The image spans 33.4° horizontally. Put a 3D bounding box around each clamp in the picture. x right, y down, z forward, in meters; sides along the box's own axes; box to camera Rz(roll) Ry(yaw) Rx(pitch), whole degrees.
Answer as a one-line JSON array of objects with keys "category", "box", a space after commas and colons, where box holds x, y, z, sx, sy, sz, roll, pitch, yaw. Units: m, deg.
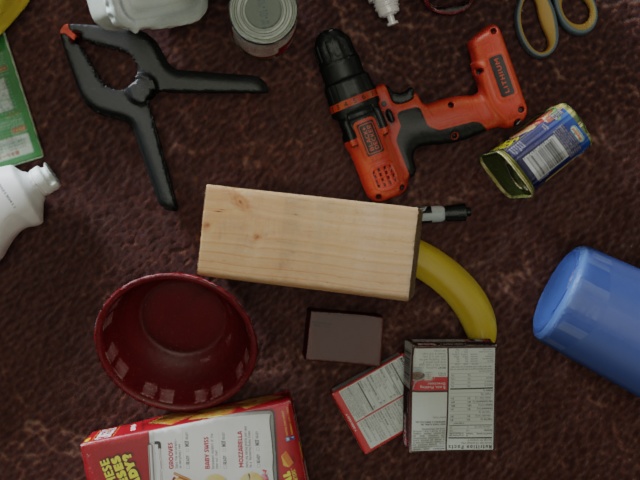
[{"category": "clamp", "box": [-0.168, -0.156, 1.085, 0.210, 0.036, 0.164, 44, 89, -3]}]

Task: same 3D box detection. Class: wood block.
[{"category": "wood block", "box": [-0.007, 0.002, 1.051, 0.206, 0.090, 0.090, 6, 92, 8]}]

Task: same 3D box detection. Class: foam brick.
[{"category": "foam brick", "box": [0.024, 0.099, 1.094, 0.078, 0.051, 0.053, 6, 89, -3]}]

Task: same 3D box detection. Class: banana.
[{"category": "banana", "box": [0.121, 0.050, 1.103, 0.069, 0.037, 0.198, -42, 93, -1]}]

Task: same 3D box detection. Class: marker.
[{"category": "marker", "box": [0.097, -0.026, 1.109, 0.121, 0.020, 0.020, -3, 92, -3]}]

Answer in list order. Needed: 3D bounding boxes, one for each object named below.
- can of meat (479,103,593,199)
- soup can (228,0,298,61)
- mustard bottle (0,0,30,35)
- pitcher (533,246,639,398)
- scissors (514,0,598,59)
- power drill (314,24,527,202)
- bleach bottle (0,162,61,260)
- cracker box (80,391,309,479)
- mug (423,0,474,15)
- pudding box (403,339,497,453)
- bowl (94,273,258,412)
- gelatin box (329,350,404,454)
[{"category": "can of meat", "box": [0.217, -0.089, 1.072, 0.084, 0.102, 0.057, -38, 94, -3]}, {"category": "soup can", "box": [-0.056, -0.218, 1.055, 0.068, 0.102, 0.068, 0, 92, -2]}, {"category": "mustard bottle", "box": [-0.381, -0.283, 1.055, 0.191, 0.058, 0.096, 38, 85, 5]}, {"category": "pitcher", "box": [0.349, 0.094, 1.072, 0.243, 0.145, 0.149, 27, 53, 0]}, {"category": "scissors", "box": [0.234, -0.291, 1.109, 0.096, 0.016, 0.202, -6, 92, -4]}, {"category": "power drill", "box": [0.102, -0.152, 1.088, 0.187, 0.057, 0.184, -21, 96, 1]}, {"category": "bleach bottle", "box": [-0.367, 0.012, 1.070, 0.251, 0.068, 0.102, -35, 93, -3]}, {"category": "cracker box", "box": [-0.117, 0.257, 1.083, 0.213, 0.072, 0.164, -12, 92, -1]}, {"category": "mug", "box": [0.126, -0.282, 1.075, 0.081, 0.093, 0.117, -9, 129, 2]}, {"category": "pudding box", "box": [0.131, 0.157, 1.077, 0.090, 0.039, 0.113, 0, 95, -6]}, {"category": "bowl", "box": [-0.141, 0.091, 1.068, 0.162, 0.055, 0.162, 1, 117, 1]}, {"category": "gelatin box", "box": [0.066, 0.167, 1.108, 0.089, 0.030, 0.073, -30, 92, -3]}]
